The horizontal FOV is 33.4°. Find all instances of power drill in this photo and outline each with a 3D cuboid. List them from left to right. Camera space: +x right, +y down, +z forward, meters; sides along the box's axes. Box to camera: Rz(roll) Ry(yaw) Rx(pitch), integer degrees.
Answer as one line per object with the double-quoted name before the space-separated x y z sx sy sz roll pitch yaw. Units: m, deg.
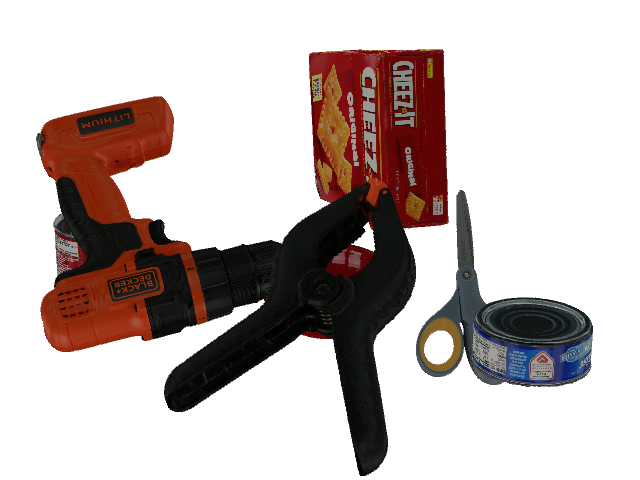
"power drill" -0.124 -0.018 0.785 0.184 0.188 0.057 -13 -33 -12

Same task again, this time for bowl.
"bowl" 0.005 0.061 1.170 0.162 0.055 0.162 1 28 -1

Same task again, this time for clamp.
"clamp" 0.010 0.042 0.565 0.120 0.171 0.039 26 -26 19

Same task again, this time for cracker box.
"cracker box" 0.053 -0.109 1.074 0.072 0.164 0.214 -7 12 -17

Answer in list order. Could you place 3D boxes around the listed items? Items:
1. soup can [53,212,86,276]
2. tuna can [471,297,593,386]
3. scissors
"soup can" -0.228 0.026 1.062 0.068 0.102 0.068 2 27 -1
"tuna can" 0.153 0.072 0.770 0.086 0.034 0.086 -1 19 0
"scissors" 0.118 0.045 0.986 0.096 0.202 0.016 -14 -31 -4
